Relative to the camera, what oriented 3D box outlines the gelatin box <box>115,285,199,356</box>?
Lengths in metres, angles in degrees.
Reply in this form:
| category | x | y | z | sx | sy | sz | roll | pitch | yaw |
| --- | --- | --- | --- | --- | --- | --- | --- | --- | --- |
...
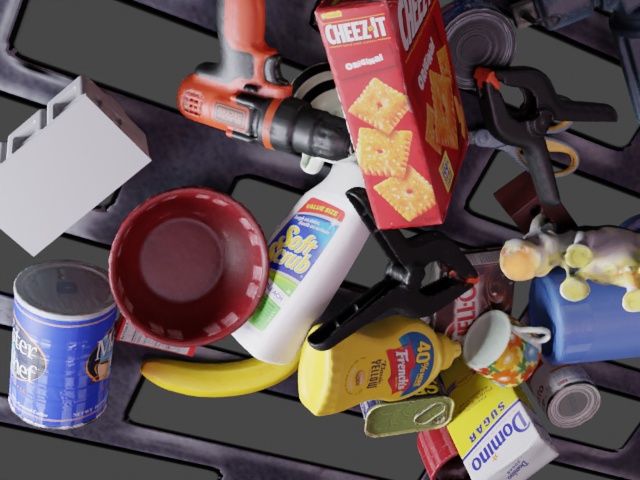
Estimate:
| category | x | y | z | sx | sy | sz | roll | pitch | yaw |
| --- | --- | --- | --- | --- | --- | --- | --- | --- | --- |
| gelatin box | -0.165 | 0.079 | 1.132 | 0.089 | 0.030 | 0.073 | 15 | 116 | -19 |

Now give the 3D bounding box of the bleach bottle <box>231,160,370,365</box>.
| category | x | y | z | sx | sy | sz | roll | pitch | yaw |
| --- | --- | --- | --- | --- | --- | --- | --- | --- | --- |
| bleach bottle | -0.007 | 0.001 | 1.095 | 0.068 | 0.103 | 0.251 | 16 | 111 | -48 |

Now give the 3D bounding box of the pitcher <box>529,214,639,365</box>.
| category | x | y | z | sx | sy | sz | roll | pitch | yaw |
| --- | --- | --- | --- | --- | --- | --- | --- | --- | --- |
| pitcher | 0.365 | 0.061 | 1.201 | 0.242 | 0.149 | 0.145 | -8 | 146 | -6 |

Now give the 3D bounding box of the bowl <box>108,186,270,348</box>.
| category | x | y | z | sx | sy | sz | roll | pitch | yaw |
| --- | --- | --- | --- | --- | --- | --- | --- | --- | --- |
| bowl | -0.134 | 0.024 | 1.075 | 0.162 | 0.055 | 0.162 | -2 | 98 | -17 |

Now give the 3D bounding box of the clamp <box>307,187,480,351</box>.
| category | x | y | z | sx | sy | sz | roll | pitch | yaw |
| --- | --- | --- | --- | --- | --- | --- | --- | --- | --- |
| clamp | 0.078 | 0.043 | 1.077 | 0.209 | 0.036 | 0.164 | 13 | 101 | -42 |

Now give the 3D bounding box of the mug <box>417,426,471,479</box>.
| category | x | y | z | sx | sy | sz | roll | pitch | yaw |
| --- | --- | --- | --- | --- | --- | --- | --- | --- | --- |
| mug | 0.175 | 0.253 | 1.288 | 0.117 | 0.081 | 0.093 | -43 | 120 | 13 |

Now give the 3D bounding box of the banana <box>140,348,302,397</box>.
| category | x | y | z | sx | sy | sz | roll | pitch | yaw |
| --- | --- | --- | --- | --- | --- | --- | --- | --- | --- |
| banana | -0.097 | 0.141 | 1.185 | 0.197 | 0.037 | 0.069 | -14 | 106 | -6 |

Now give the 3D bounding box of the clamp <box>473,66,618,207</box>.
| category | x | y | z | sx | sy | sz | roll | pitch | yaw |
| --- | --- | --- | --- | --- | --- | --- | --- | --- | --- |
| clamp | 0.212 | -0.110 | 1.063 | 0.171 | 0.039 | 0.120 | 24 | 90 | -26 |

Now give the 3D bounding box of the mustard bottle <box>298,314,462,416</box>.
| category | x | y | z | sx | sy | sz | roll | pitch | yaw |
| --- | --- | --- | --- | --- | --- | --- | --- | --- | --- |
| mustard bottle | 0.072 | 0.127 | 1.136 | 0.191 | 0.058 | 0.096 | -5 | 113 | -33 |

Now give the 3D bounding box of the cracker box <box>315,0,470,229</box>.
| category | x | y | z | sx | sy | sz | roll | pitch | yaw |
| --- | --- | --- | --- | --- | --- | --- | --- | --- | --- |
| cracker box | 0.074 | -0.142 | 0.957 | 0.072 | 0.164 | 0.213 | -4 | 122 | 21 |

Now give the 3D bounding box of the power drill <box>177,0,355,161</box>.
| category | x | y | z | sx | sy | sz | roll | pitch | yaw |
| --- | --- | --- | --- | --- | --- | --- | --- | --- | --- |
| power drill | -0.040 | -0.172 | 0.951 | 0.185 | 0.057 | 0.188 | 18 | 115 | 21 |

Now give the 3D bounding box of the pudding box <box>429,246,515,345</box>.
| category | x | y | z | sx | sy | sz | roll | pitch | yaw |
| --- | --- | --- | --- | --- | --- | --- | --- | --- | --- |
| pudding box | 0.169 | 0.065 | 1.199 | 0.090 | 0.039 | 0.113 | -7 | 122 | -10 |

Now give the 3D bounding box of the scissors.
| category | x | y | z | sx | sy | sz | roll | pitch | yaw |
| --- | --- | --- | --- | --- | --- | --- | --- | --- | --- |
| scissors | 0.181 | -0.122 | 1.102 | 0.201 | 0.016 | 0.096 | 18 | 98 | -10 |

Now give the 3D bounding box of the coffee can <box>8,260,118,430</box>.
| category | x | y | z | sx | sy | sz | roll | pitch | yaw |
| --- | --- | --- | --- | --- | --- | --- | --- | --- | --- |
| coffee can | -0.260 | 0.106 | 1.082 | 0.102 | 0.103 | 0.140 | 3 | 119 | -16 |

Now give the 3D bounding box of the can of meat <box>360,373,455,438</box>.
| category | x | y | z | sx | sy | sz | roll | pitch | yaw |
| --- | --- | --- | --- | --- | --- | --- | --- | --- | --- |
| can of meat | 0.091 | 0.170 | 1.212 | 0.102 | 0.084 | 0.057 | -6 | 133 | -10 |

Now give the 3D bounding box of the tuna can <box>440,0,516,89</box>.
| category | x | y | z | sx | sy | sz | roll | pitch | yaw |
| --- | --- | --- | --- | --- | --- | --- | --- | --- | --- |
| tuna can | 0.147 | -0.192 | 1.044 | 0.086 | 0.034 | 0.086 | -6 | 121 | -10 |

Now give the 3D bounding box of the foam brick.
| category | x | y | z | sx | sy | sz | roll | pitch | yaw |
| --- | --- | --- | --- | --- | --- | --- | --- | --- | --- |
| foam brick | 0.235 | -0.029 | 1.152 | 0.053 | 0.051 | 0.078 | -38 | 121 | 9 |

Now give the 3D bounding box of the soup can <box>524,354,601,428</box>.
| category | x | y | z | sx | sy | sz | roll | pitch | yaw |
| --- | --- | --- | --- | --- | --- | --- | --- | --- | --- |
| soup can | 0.277 | 0.162 | 1.246 | 0.068 | 0.102 | 0.068 | -6 | 122 | -10 |

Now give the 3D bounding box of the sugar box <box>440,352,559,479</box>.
| category | x | y | z | sx | sy | sz | roll | pitch | yaw |
| --- | --- | --- | --- | --- | --- | --- | --- | --- | --- |
| sugar box | 0.190 | 0.198 | 1.202 | 0.093 | 0.176 | 0.048 | -41 | 122 | 12 |
